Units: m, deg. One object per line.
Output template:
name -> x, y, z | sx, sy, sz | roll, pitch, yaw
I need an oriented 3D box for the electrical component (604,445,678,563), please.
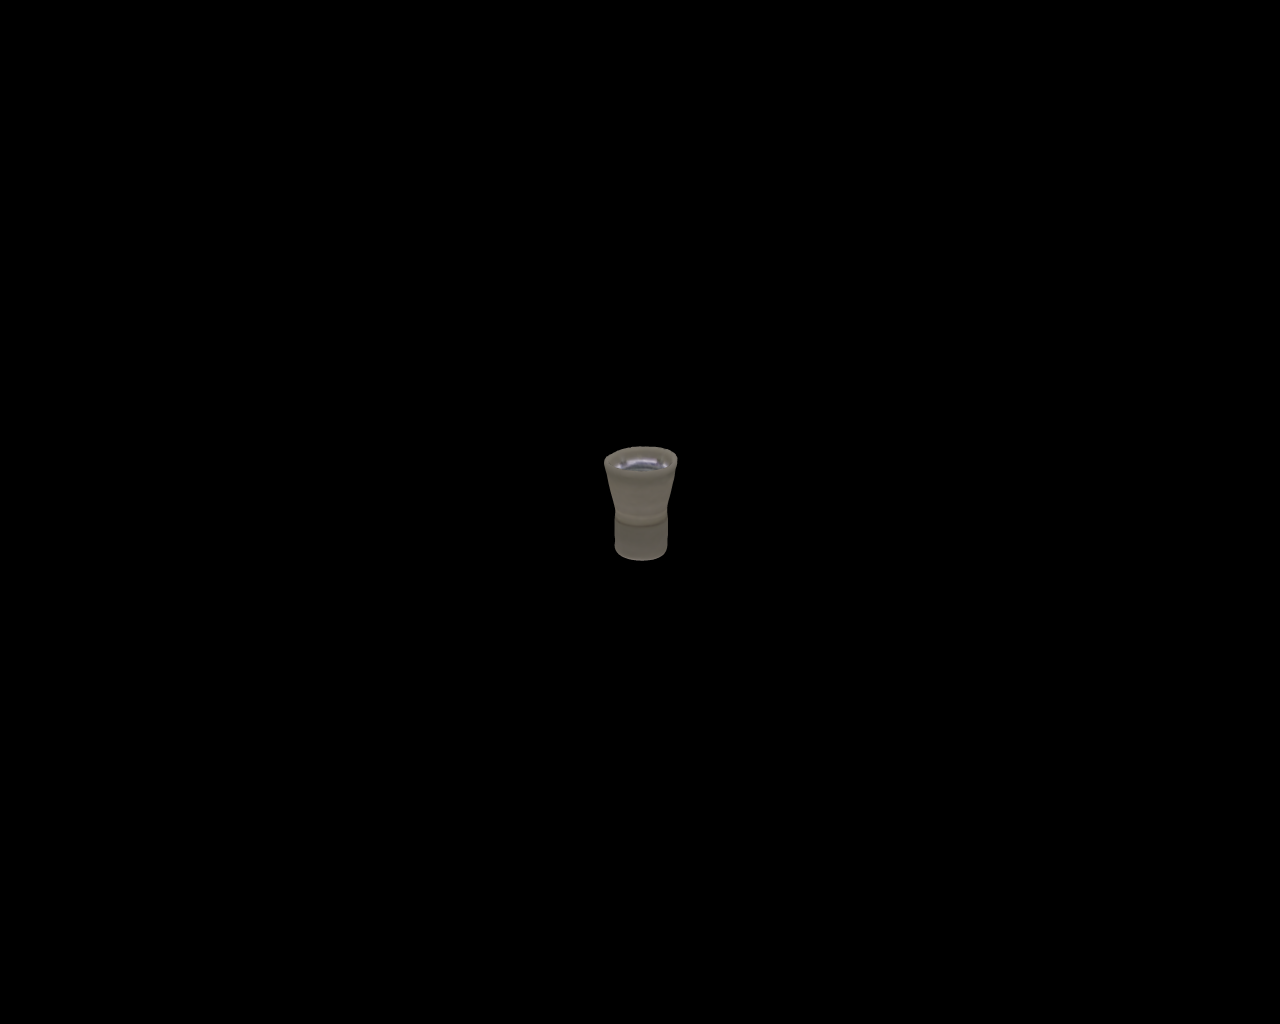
electrical component -> 0.001, -0.003, 0.650 | 0.044, 0.065, 0.044 | 0, 24, 0
